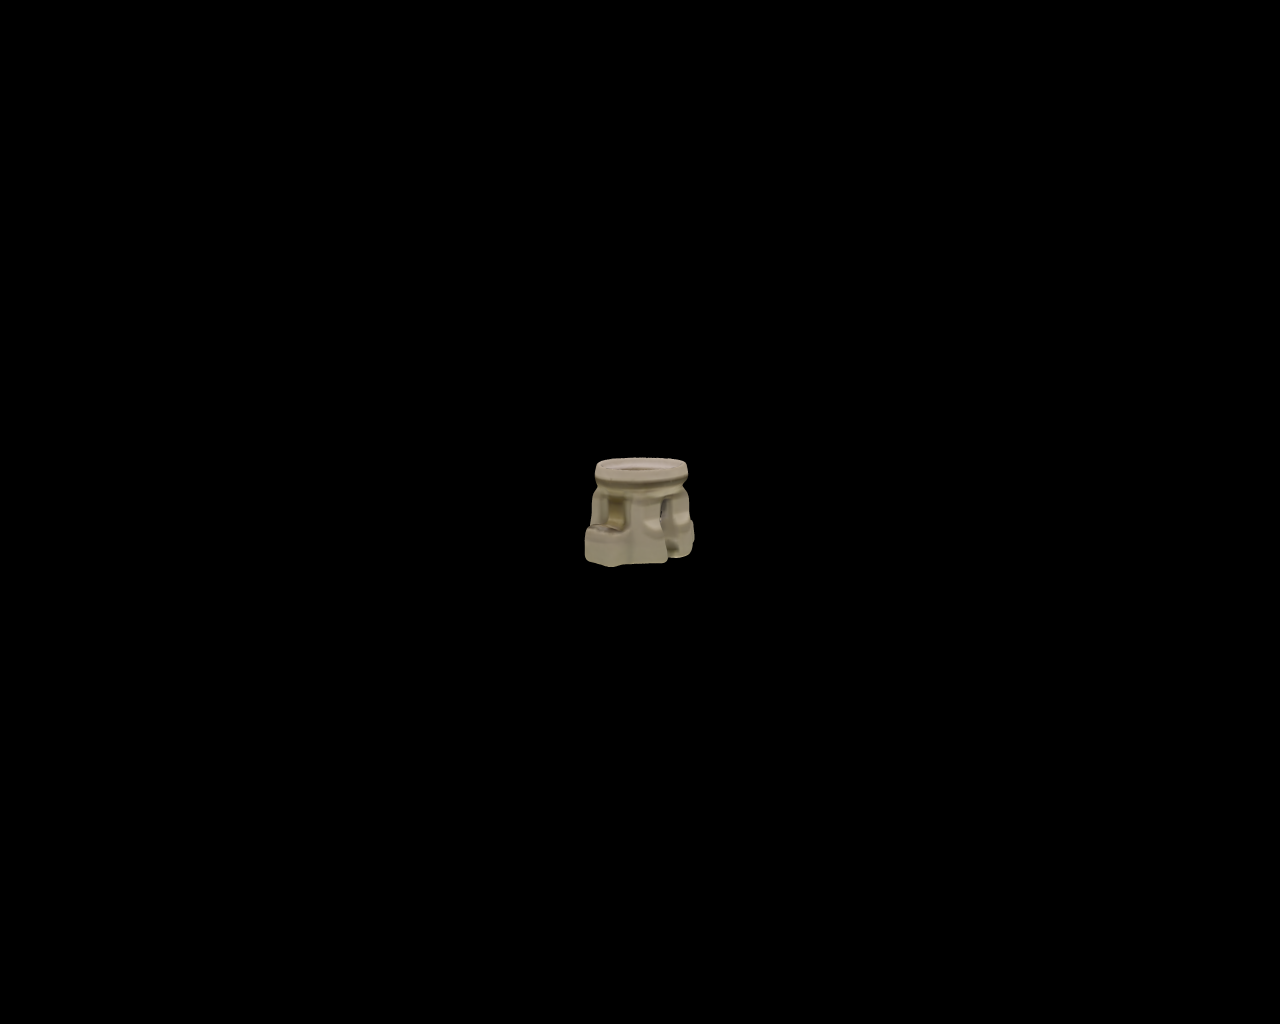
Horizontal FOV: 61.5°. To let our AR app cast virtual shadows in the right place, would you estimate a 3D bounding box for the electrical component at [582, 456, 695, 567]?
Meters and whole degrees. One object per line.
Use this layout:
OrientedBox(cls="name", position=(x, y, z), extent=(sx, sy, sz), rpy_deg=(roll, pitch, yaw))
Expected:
OrientedBox(cls="electrical component", position=(0.001, -0.003, 0.650), extent=(0.058, 0.057, 0.078), rpy_deg=(10, 15, 42))
